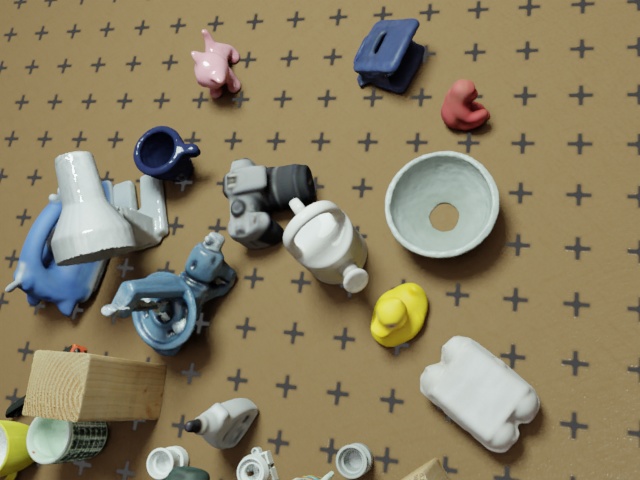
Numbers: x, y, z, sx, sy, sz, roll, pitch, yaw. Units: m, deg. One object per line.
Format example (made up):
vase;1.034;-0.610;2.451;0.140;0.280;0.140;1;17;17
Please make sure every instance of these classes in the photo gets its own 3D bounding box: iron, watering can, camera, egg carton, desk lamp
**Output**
iron;-0.449;-0.007;0.995;0.118;0.142;0.258;12;78;18
watering can;0.009;0.001;0.839;0.172;0.194;0.101;28;83;21
camera;-0.082;-0.071;0.936;0.136;0.101;0.143;-9;72;13
egg carton;0.219;0.209;0.789;0.150;0.069;0.107;37;86;21
desk lamp;-0.348;-0.043;0.939;0.117;0.214;0.203;-16;71;11

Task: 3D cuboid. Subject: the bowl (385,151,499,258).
bowl;0.185;-0.045;0.869;0.167;0.075;0.167;-4;73;14

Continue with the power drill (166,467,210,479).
power drill;-0.171;0.420;0.760;0.075;0.209;0.230;1;75;16

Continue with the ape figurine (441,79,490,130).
ape figurine;0.226;-0.218;0.899;0.076;0.092;0.078;-15;71;11

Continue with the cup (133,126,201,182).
cup;-0.252;-0.142;1.006;0.117;0.095;0.092;-3;73;15

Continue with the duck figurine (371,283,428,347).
duck figurine;0.112;0.105;0.840;0.077;0.086;0.104;38;87;22

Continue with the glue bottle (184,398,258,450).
glue bottle;-0.147;0.263;0.818;0.037;0.173;0.078;34;85;22

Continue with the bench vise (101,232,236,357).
bench vise;-0.234;0.070;0.872;0.121;0.220;0.207;13;78;19

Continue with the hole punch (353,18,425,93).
hole punch;0.110;-0.315;0.959;0.101;0.091;0.109;23;81;20

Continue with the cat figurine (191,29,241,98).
cat figurine;-0.192;-0.317;1.028;0.067;0.118;0.128;-13;71;12
